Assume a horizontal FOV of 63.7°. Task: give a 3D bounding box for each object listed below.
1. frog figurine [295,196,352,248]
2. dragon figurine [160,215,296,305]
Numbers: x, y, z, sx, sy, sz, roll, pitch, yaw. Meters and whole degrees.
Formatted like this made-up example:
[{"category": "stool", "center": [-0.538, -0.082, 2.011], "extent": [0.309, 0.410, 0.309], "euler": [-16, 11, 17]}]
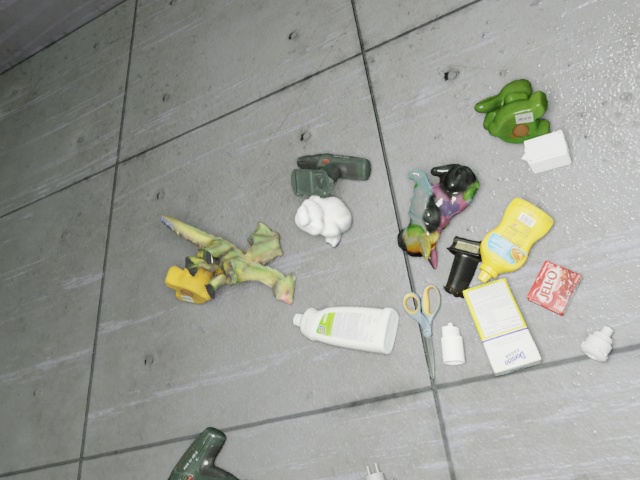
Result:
[{"category": "frog figurine", "center": [0.004, -0.065, 1.287], "extent": [0.122, 0.157, 0.140], "euler": [-25, 56, 15]}, {"category": "dragon figurine", "center": [-0.218, 0.025, 1.361], "extent": [0.415, 0.245, 0.119], "euler": [46, 137, 24]}]
